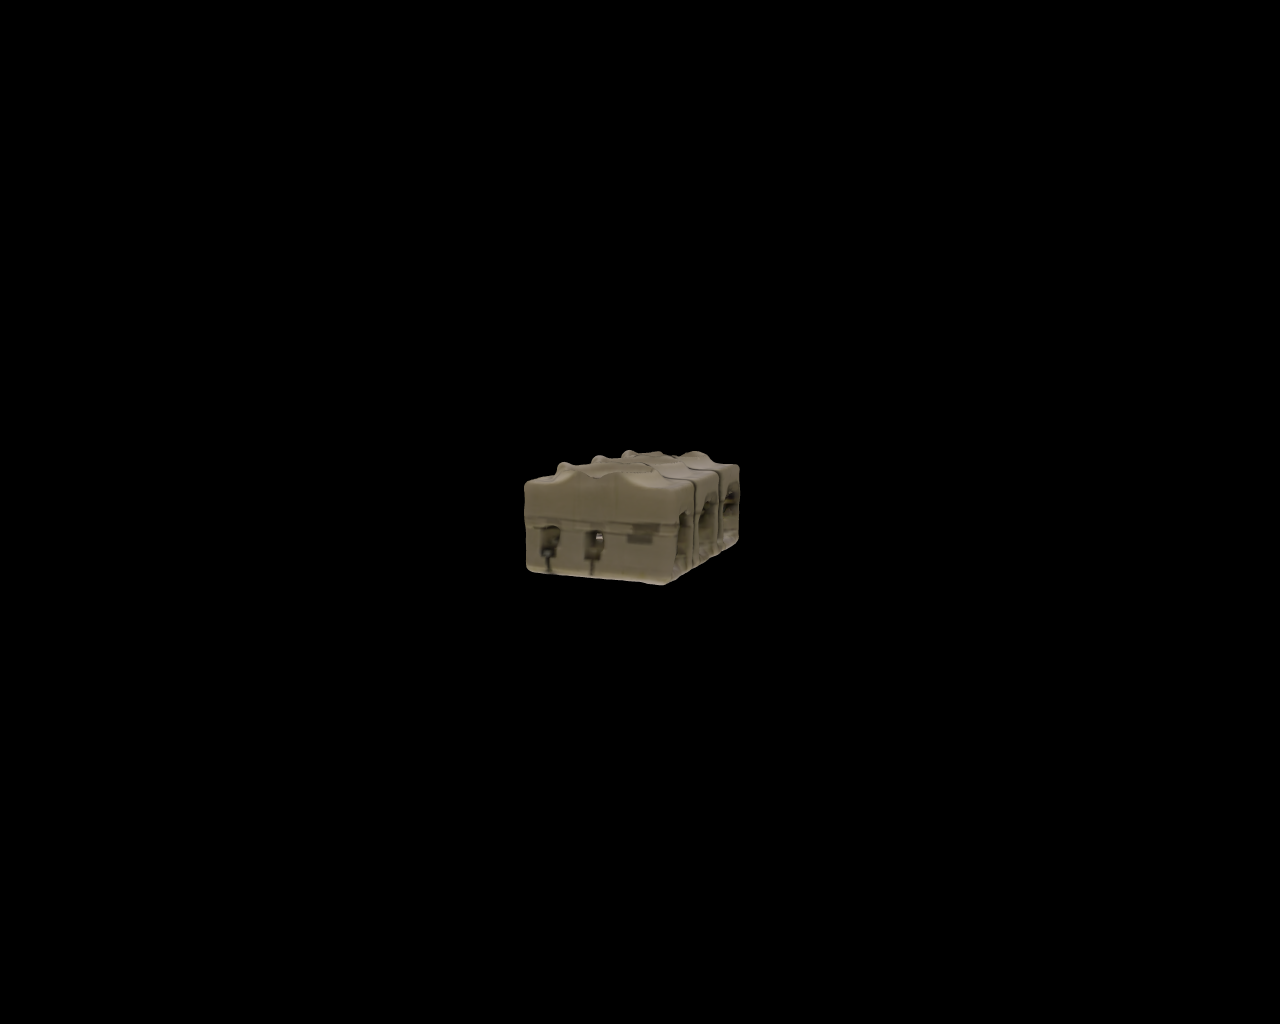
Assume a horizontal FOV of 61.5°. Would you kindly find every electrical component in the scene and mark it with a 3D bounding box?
[{"bbox_3d":[0.001,-0.003,0.650,0.089,0.061,0.150,3,8,19],"label":"electrical component"}]
